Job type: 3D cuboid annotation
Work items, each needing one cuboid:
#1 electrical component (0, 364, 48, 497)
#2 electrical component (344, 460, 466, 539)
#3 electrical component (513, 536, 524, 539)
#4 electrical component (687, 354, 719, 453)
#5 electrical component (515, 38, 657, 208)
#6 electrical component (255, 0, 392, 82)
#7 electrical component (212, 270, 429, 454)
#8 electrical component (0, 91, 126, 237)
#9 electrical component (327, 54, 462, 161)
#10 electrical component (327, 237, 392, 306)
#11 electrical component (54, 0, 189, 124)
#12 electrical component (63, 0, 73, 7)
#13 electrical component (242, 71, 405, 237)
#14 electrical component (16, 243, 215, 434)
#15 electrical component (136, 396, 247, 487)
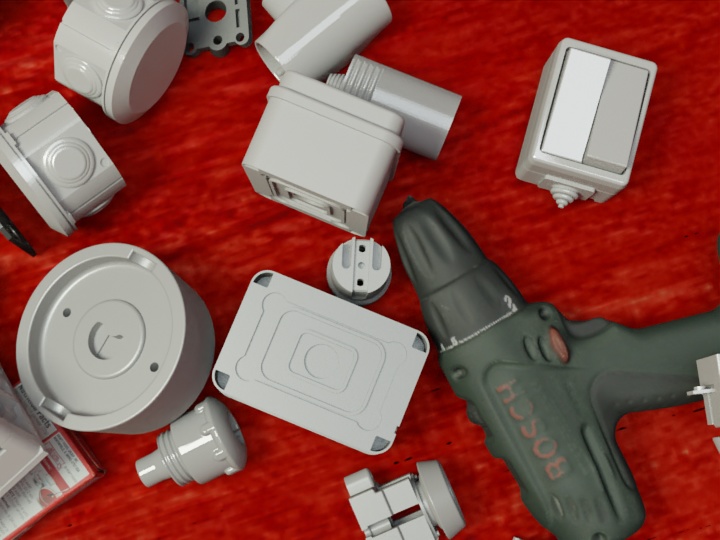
[{"bbox_3d":[-0.277,0.118,0.585,0.186,0.060,0.105,-43,51,-2],"label":"electrical component"},{"bbox_3d":[0.029,0.142,0.634,0.055,0.048,0.066,-24,84,3],"label":"electrical component"},{"bbox_3d":[0.113,0.242,0.615,0.089,0.061,0.150,18,82,0],"label":"electrical component"},{"bbox_3d":[0.212,0.072,0.579,0.066,0.048,0.055,-6,80,0],"label":"electrical component"},{"bbox_3d":[0.137,-0.085,0.659,0.062,0.061,0.096,16,82,0],"label":"electrical component"},{"bbox_3d":[-0.034,-0.162,0.672,0.077,0.043,0.079,-40,85,-6],"label":"electrical component"},{"bbox_3d":[-0.023,0.055,0.637,0.113,0.057,0.078,22,82,1],"label":"electrical component"},{"bbox_3d":[-0.181,-0.064,0.636,0.051,0.080,0.080,-38,85,-11],"label":"electrical component"},{"bbox_3d":[0.018,-0.102,0.666,0.081,0.043,0.043,22,82,1],"label":"electrical component"},{"bbox_3d":[0.000,0.000,0.650,0.040,0.046,0.040,0,83,-2],"label":"electrical component"},{"bbox_3d":[-0.143,-0.133,0.647,0.051,0.080,0.080,30,82,7],"label":"electrical component"},{"bbox_3d":[-0.130,-0.234,0.668,0.150,0.061,0.089,-21,84,-5],"label":"electrical component"},{"bbox_3d":[-0.019,-0.065,0.625,0.078,0.113,0.057,23,85,1],"label":"electrical component"},{"bbox_3d":[-0.137,0.044,0.627,0.108,0.060,0.108,-6,72,18],"label":"electrical component"},{"bbox_3d":[-0.101,0.107,0.635,0.062,0.048,0.048,-26,84,1],"label":"electrical component"}]
